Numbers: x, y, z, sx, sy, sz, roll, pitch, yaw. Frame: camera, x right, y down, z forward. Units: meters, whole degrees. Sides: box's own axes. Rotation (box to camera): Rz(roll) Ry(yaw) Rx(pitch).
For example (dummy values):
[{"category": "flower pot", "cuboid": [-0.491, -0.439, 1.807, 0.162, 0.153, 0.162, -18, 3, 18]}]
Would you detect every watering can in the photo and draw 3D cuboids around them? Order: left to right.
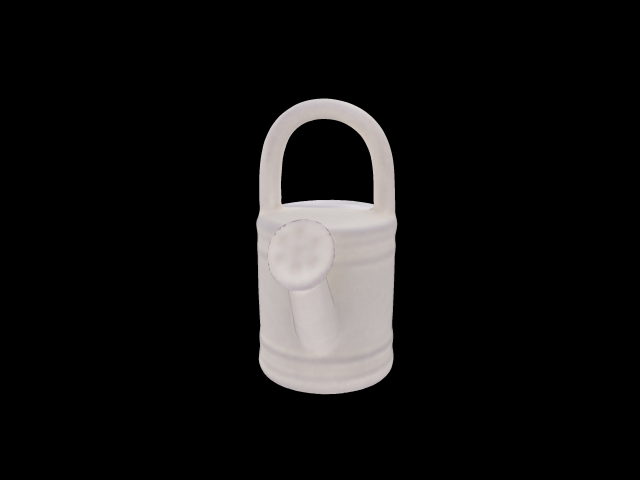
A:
[{"category": "watering can", "cuboid": [0.006, 0.001, 0.400, 0.101, 0.194, 0.172, -3, 16, -11]}]
